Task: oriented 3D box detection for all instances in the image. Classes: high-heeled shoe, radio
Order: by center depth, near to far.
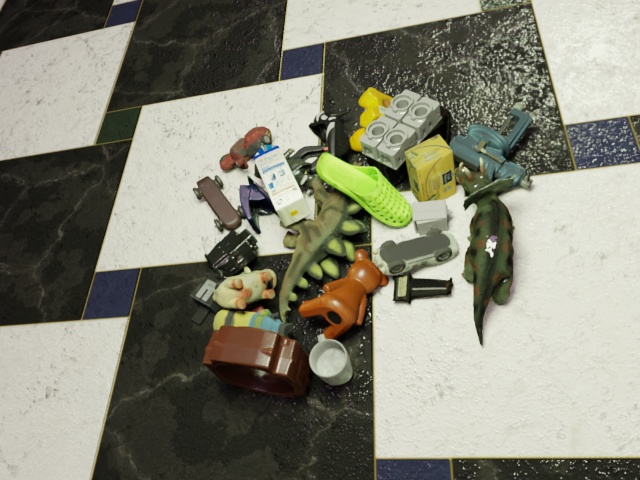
[{"bbox_3d":[0.231,-0.241,1.386,0.229,0.131,0.073,-37,57,-7],"label":"radio"},{"bbox_3d":[0.008,-0.284,1.484,0.145,0.086,0.249,-18,35,29],"label":"high-heeled shoe"}]

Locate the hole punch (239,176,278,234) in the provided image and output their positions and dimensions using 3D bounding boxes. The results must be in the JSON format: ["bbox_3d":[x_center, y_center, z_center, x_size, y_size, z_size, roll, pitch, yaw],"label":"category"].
[{"bbox_3d":[-0.171,-0.089,1.424,0.092,0.142,0.116,-42,68,-5],"label":"hole punch"}]

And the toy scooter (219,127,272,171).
[{"bbox_3d":[-0.209,-0.256,1.548,0.184,0.075,0.135,-38,24,-3],"label":"toy scooter"}]

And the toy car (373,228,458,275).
[{"bbox_3d":[0.223,0.029,1.254,0.202,0.056,0.073,-14,55,-7],"label":"toy car"}]

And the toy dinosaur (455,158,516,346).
[{"bbox_3d":[0.365,0.005,1.158,0.131,0.192,0.405,-4,57,17],"label":"toy dinosaur"}]

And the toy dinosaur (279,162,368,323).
[{"bbox_3d":[-0.003,-0.004,1.332,0.199,0.105,0.471,25,73,25],"label":"toy dinosaur"}]

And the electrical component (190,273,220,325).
[{"bbox_3d":[-0.288,0.150,1.359,0.075,0.047,0.119,27,69,30],"label":"electrical component"}]

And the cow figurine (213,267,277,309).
[{"bbox_3d":[-0.173,0.113,1.279,0.127,0.195,0.085,-6,96,35],"label":"cow figurine"}]

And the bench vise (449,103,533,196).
[{"bbox_3d":[0.450,-0.232,1.321,0.224,0.128,0.240,31,79,31],"label":"bench vise"}]

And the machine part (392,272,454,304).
[{"bbox_3d":[0.234,0.108,1.228,0.139,0.039,0.084,-6,50,16],"label":"machine part"}]

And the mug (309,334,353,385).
[{"bbox_3d":[0.025,0.262,1.155,0.081,0.107,0.110,-30,52,-2],"label":"mug"}]

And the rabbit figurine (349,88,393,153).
[{"bbox_3d":[0.151,-0.303,1.450,0.162,0.173,0.122,8,50,-31],"label":"rabbit figurine"}]

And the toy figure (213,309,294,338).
[{"bbox_3d":[-0.155,0.197,1.223,0.180,0.089,0.082,6,56,23],"label":"toy figure"}]

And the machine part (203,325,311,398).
[{"bbox_3d":[-0.129,0.259,1.148,0.202,0.200,0.087,2,58,19],"label":"machine part"}]

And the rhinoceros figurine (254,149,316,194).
[{"bbox_3d":[-0.091,-0.184,1.448,0.191,0.073,0.112,16,71,20],"label":"rhinoceros figurine"}]

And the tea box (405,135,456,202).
[{"bbox_3d":[0.269,-0.161,1.302,0.098,0.169,0.068,-28,54,1],"label":"tea box"}]

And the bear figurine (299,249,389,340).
[{"bbox_3d":[0.062,0.122,1.240,0.132,0.120,0.196,-36,11,44],"label":"bear figurine"}]

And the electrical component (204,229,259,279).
[{"bbox_3d":[-0.223,0.031,1.380,0.134,0.058,0.115,-42,31,-9],"label":"electrical component"}]

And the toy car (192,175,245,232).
[{"bbox_3d":[-0.284,-0.103,1.510,0.089,0.053,0.202,-35,60,-10],"label":"toy car"}]
